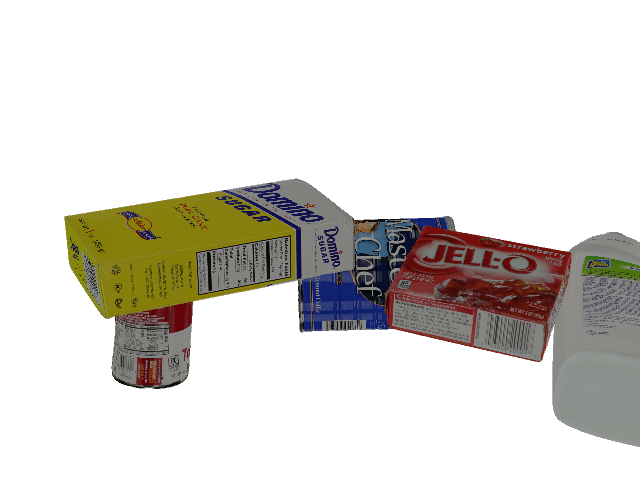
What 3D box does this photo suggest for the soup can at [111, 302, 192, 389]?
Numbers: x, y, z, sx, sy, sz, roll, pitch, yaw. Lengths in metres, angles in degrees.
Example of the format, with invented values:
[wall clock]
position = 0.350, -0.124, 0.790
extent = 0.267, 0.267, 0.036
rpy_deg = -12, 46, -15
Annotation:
[soup can]
position = -0.143, 0.067, 0.903
extent = 0.068, 0.102, 0.068
rpy_deg = 4, 16, -1

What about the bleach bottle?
[bleach bottle]
position = 0.227, 0.055, 0.794
extent = 0.102, 0.068, 0.250
rpy_deg = 12, 25, 10

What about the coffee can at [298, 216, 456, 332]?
[coffee can]
position = 0.050, 0.031, 0.969
extent = 0.140, 0.103, 0.103
rpy_deg = -2, 0, 0

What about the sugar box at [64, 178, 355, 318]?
[sugar box]
position = -0.074, 0.001, 0.721
extent = 0.176, 0.048, 0.093
rpy_deg = -13, 27, -22

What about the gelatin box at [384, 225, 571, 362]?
[gelatin box]
position = 0.089, 0.027, 0.596
extent = 0.089, 0.030, 0.073
rpy_deg = 12, 34, 18
